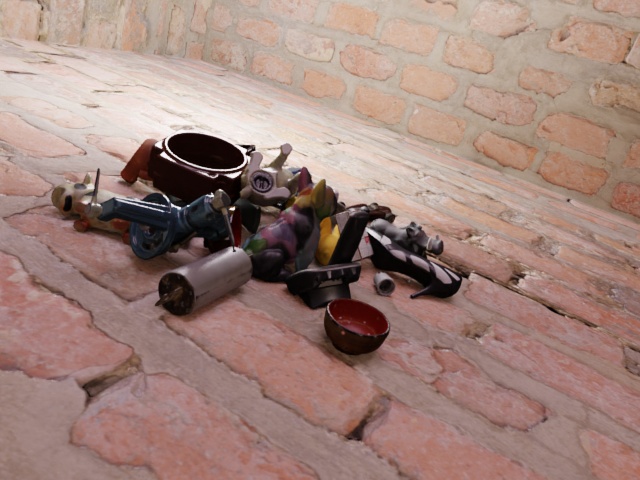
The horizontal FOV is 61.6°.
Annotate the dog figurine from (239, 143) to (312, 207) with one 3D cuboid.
[{"bbox_3d":[-0.123,-0.110,1.202,0.172,0.190,0.121,-20,79,-26],"label":"dog figurine"}]

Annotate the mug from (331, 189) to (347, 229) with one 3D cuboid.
[{"bbox_3d":[0.019,-0.080,1.398,0.081,0.109,0.107,3,12,-19],"label":"mug"}]

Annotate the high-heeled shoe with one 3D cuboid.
[{"bbox_3d":[0.210,0.038,1.232,0.145,0.086,0.249,-20,59,-26],"label":"high-heeled shoe"}]

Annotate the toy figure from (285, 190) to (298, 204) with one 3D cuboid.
[{"bbox_3d":[-0.070,-0.101,1.344,0.154,0.058,0.064,56,-6,-4],"label":"toy figure"}]

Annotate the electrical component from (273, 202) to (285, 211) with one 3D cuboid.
[{"bbox_3d":[-0.080,-0.104,1.452,0.119,0.047,0.075,21,21,6],"label":"electrical component"}]

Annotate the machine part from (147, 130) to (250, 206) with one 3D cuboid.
[{"bbox_3d":[-0.259,-0.162,1.190,0.202,0.087,0.201,22,31,5],"label":"machine part"}]

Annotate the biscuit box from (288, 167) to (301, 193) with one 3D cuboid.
[{"bbox_3d":[-0.128,-0.135,1.383,0.203,0.059,0.063,-22,20,-32],"label":"biscuit box"}]

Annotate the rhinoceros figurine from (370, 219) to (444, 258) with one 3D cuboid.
[{"bbox_3d":[0.210,0.003,1.320,0.191,0.112,0.073,20,18,30],"label":"rhinoceros figurine"}]

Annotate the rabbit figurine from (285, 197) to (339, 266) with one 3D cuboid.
[{"bbox_3d":[-0.003,-0.004,1.220,0.162,0.122,0.173,5,37,-50],"label":"rabbit figurine"}]

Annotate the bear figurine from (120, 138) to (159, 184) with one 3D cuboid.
[{"bbox_3d":[-0.365,-0.158,1.316,0.195,0.120,0.132,36,-30,-21],"label":"bear figurine"}]

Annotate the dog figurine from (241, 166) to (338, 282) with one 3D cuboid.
[{"bbox_3d":[-0.057,-0.035,1.075,0.191,0.219,0.109,1,24,-37],"label":"dog figurine"}]

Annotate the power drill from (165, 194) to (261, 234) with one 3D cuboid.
[{"bbox_3d":[-0.240,-0.055,1.193,0.207,0.085,0.232,-4,29,-28],"label":"power drill"}]

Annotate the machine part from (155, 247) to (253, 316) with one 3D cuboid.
[{"bbox_3d":[-0.192,0.067,0.921,0.079,0.079,0.243,25,24,19],"label":"machine part"}]

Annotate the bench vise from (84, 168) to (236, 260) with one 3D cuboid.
[{"bbox_3d":[-0.276,-0.036,0.926,0.224,0.129,0.240,-12,-17,36],"label":"bench vise"}]

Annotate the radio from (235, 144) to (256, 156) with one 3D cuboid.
[{"bbox_3d":[-0.291,-0.203,1.411,0.230,0.073,0.131,3,25,14],"label":"radio"}]

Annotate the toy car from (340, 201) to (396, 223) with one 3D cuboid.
[{"bbox_3d":[0.128,-0.080,1.540,0.202,0.053,0.089,0,30,-38],"label":"toy car"}]

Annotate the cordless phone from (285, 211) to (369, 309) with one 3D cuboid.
[{"bbox_3d":[0.025,0.030,1.022,0.146,0.184,0.089,-4,34,-43],"label":"cordless phone"}]

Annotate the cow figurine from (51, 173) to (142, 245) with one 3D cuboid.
[{"bbox_3d":[-0.433,-0.069,1.062,0.195,0.085,0.127,14,28,0],"label":"cow figurine"}]
